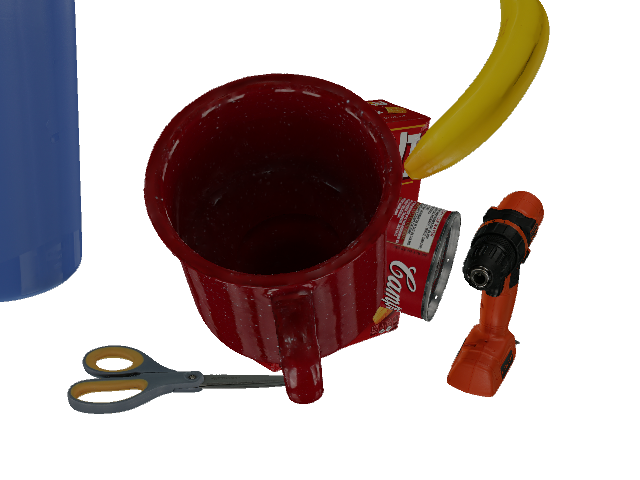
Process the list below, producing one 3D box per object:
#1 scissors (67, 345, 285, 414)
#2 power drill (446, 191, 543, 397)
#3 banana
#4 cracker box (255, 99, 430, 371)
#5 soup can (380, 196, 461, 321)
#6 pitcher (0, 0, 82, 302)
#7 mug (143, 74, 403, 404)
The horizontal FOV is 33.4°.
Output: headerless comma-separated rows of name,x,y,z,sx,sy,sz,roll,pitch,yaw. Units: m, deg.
scissors,-0.127,0.117,0.960,0.201,0.016,0.096,-8,31,-18
power drill,0.173,0.060,1.069,0.057,0.188,0.184,18,29,19
banana,0.128,-0.123,0.803,0.070,0.197,0.037,-3,-39,46
cracker box,0.009,-0.008,0.942,0.163,0.214,0.072,-13,29,-42
soup can,0.027,0.002,0.646,0.102,0.068,0.068,16,4,14
pitcher,-0.224,-0.083,0.680,0.149,0.243,0.145,-4,26,-10
mug,-0.013,0.007,0.409,0.093,0.117,0.081,-11,-31,-3
